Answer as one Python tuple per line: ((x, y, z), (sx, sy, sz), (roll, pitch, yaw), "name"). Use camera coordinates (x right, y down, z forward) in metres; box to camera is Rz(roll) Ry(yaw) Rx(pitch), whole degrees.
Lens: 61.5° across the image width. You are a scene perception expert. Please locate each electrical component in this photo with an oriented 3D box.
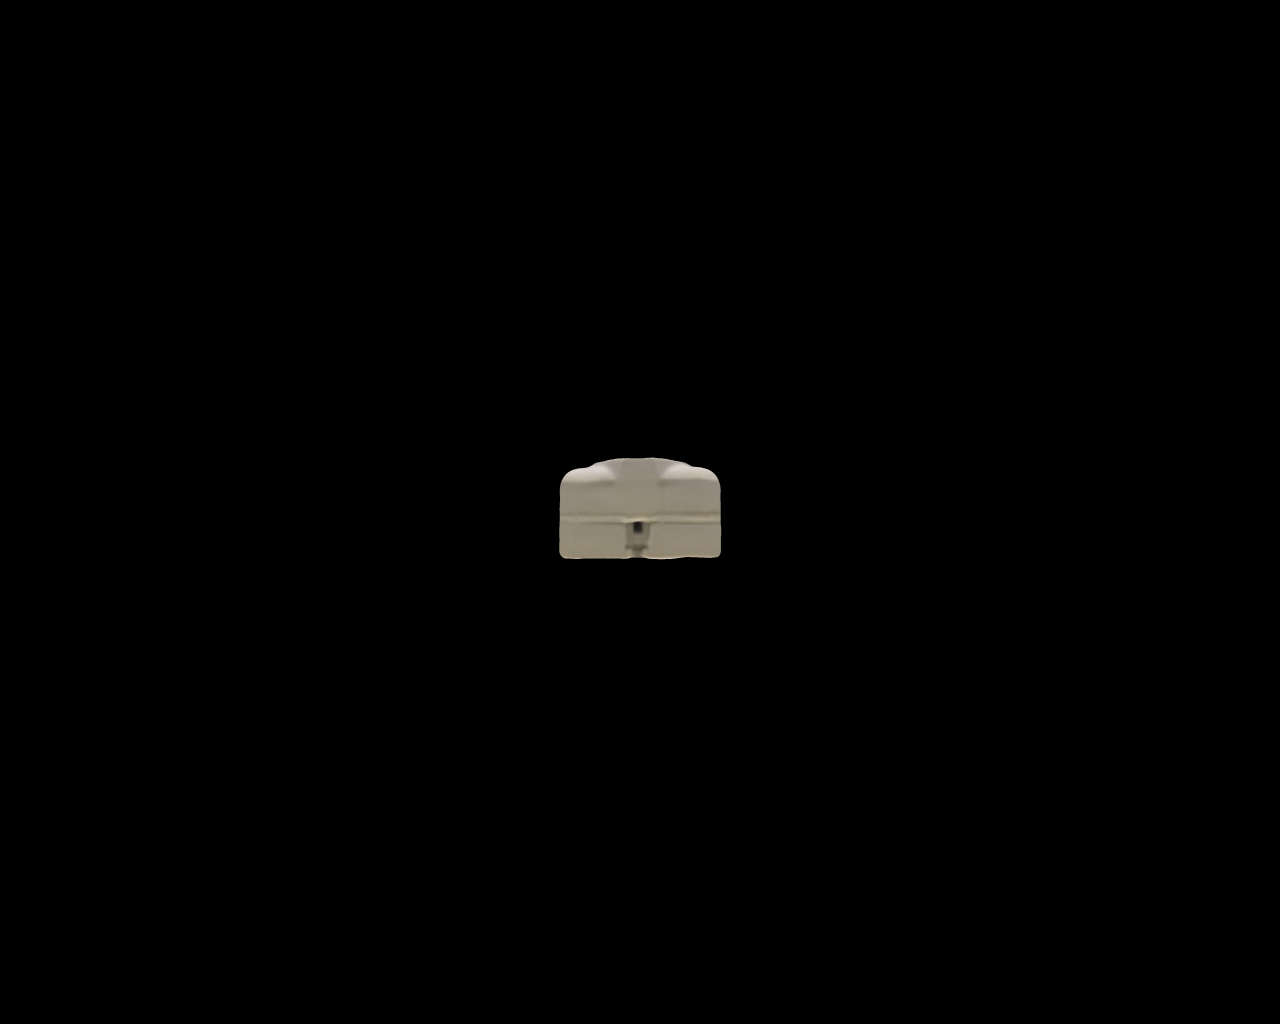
((0.001, -0.003, 0.650), (0.095, 0.059, 0.054), (0, 0, 4), "electrical component")
